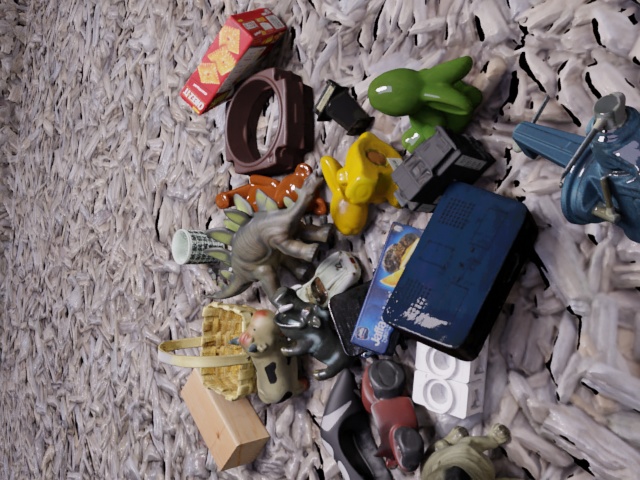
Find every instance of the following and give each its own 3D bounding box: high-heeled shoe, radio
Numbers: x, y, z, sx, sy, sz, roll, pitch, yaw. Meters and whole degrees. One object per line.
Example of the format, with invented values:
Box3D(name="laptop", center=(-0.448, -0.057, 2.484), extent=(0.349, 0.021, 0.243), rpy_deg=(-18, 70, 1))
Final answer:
Box3D(name="high-heeled shoe", center=(0.080, 0.348, 0.891), extent=(0.145, 0.086, 0.248), rpy_deg=(4, 97, 44))
Box3D(name="radio", center=(0.196, 0.042, 0.744), extent=(0.131, 0.073, 0.229), rpy_deg=(22, 81, 41))

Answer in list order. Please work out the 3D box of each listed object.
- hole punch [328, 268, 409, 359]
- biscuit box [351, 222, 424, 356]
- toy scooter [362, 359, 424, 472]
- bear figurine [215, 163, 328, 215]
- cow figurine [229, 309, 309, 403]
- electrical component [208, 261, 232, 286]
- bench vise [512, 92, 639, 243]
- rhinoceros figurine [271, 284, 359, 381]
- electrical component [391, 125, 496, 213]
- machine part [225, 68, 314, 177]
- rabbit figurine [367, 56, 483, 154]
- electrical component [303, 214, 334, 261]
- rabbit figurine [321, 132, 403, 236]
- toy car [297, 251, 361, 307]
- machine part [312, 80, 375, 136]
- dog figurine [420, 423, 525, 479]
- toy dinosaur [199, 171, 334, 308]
Box3D(name="hole punch", center=(0.089, 0.133, 0.902), extent=(0.116, 0.092, 0.142), rpy_deg=(-23, 66, 11))
Box3D(name="biscuit box", center=(0.112, 0.077, 0.833), extent=(0.059, 0.062, 0.202), rpy_deg=(17, 80, 20))
Box3D(name="toy scooter", center=(0.111, 0.290, 0.858), extent=(0.184, 0.075, 0.135), rpy_deg=(-107, 15, -44))
Box3D(name="bear figurine", center=(-0.091, -0.071, 1.054), extent=(0.196, 0.132, 0.120), rpy_deg=(-3, 116, 48))
Box3D(name="cow figurine", center=(-0.095, 0.217, 1.002), extent=(0.086, 0.127, 0.194), rpy_deg=(12, 117, 40))
Box3D(name="electrical component", center=(-0.206, 0.065, 1.211), extent=(0.102, 0.045, 0.078), rpy_deg=(3, 92, 45))
Box3D(name="bench vise", center=(0.305, -0.092, 0.619), extent=(0.129, 0.223, 0.241), rpy_deg=(-55, 38, 8))
Box3D(name="rhinoceros figurine", center=(-0.015, 0.160, 0.938), extent=(0.190, 0.073, 0.112), rpy_deg=(46, 129, -10))
Box3D(name="electrical component", center=(0.174, -0.098, 0.797), extent=(0.134, 0.115, 0.058), rpy_deg=(-47, 55, 30))
Box3D(name="machine part", center=(-0.110, -0.236, 1.105), extent=(0.202, 0.087, 0.201), rpy_deg=(-5, 85, 46))
Box3D(name="rabbit figurine", center=(0.151, -0.198, 0.786), extent=(0.159, 0.170, 0.121), rpy_deg=(-5, 85, 45))
Box3D(name="electrical component", center=(-0.002, -0.003, 1.018), extent=(0.063, 0.021, 0.093), rpy_deg=(4, 111, 34))
Box3D(name="rabbit figurine", center=(0.059, -0.087, 0.916), extent=(0.162, 0.122, 0.173), rpy_deg=(59, 144, 32))
Box3D(name="toy car", center=(0.002, 0.100, 0.996), extent=(0.201, 0.056, 0.073), rpy_deg=(-48, 57, 31))
Box3D(name="machine part", center=(0.039, -0.238, 0.993), extent=(0.139, 0.039, 0.084), rpy_deg=(46, 111, 38))
Box3D(name="dog figurine", center=(0.167, 0.329, 0.729), extent=(0.172, 0.190, 0.121), rpy_deg=(-45, 58, 35))
Box3D(name="toy dinosaur", center=(-0.117, 0.024, 1.016), extent=(0.198, 0.105, 0.471), rpy_deg=(38, 133, 2))
